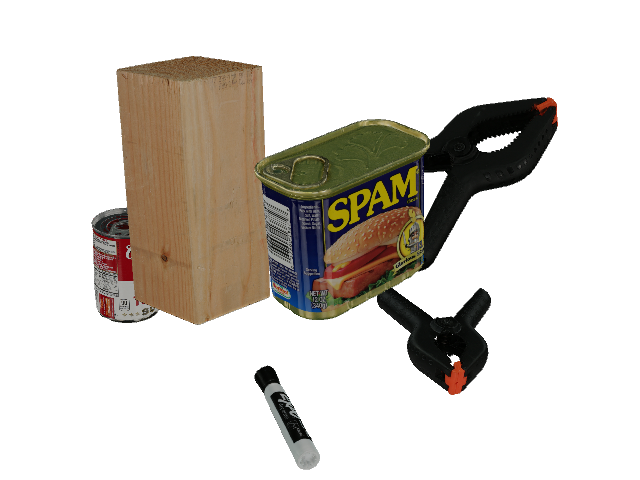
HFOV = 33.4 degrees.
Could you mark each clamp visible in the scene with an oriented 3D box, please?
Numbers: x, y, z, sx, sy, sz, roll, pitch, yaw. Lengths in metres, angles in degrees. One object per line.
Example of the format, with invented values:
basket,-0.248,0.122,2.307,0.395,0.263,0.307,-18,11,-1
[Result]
clamp,0.126,-0.062,0.945,0.210,0.165,0.036,-23,-42,-5
clamp,0.133,0.093,1.076,0.120,0.039,0.171,-8,32,-9

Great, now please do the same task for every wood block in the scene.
wood block,-0.107,-0.046,0.915,0.091,0.206,0.090,17,26,40

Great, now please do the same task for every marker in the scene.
marker,-0.029,0.139,0.860,0.020,0.020,0.121,0,28,-22

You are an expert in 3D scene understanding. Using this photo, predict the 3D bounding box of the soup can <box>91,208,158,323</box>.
soup can,-0.201,0.026,1.107,0.068,0.102,0.068,2,26,-1

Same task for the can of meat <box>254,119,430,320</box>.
can of meat,0.015,-0.013,0.616,0.101,0.084,0.058,-25,36,-33
